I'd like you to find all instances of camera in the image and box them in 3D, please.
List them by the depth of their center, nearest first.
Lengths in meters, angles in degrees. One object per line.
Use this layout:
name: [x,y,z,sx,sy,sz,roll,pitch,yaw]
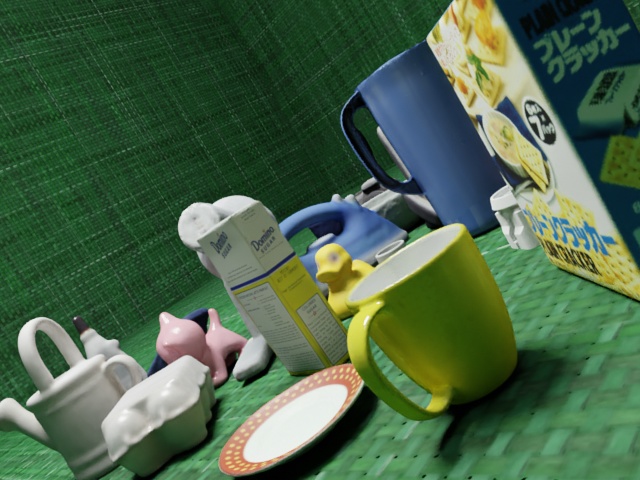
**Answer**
camera: [0.116,-0.078,1.273,0.143,0.101,0.137,-29,6,21]

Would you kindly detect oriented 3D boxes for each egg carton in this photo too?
egg carton: [-0.166,0.184,0.613,0.107,0.069,0.150,-31,6,-4]

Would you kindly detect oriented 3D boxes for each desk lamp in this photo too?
desk lamp: [-0.097,0.042,0.748,0.118,0.213,0.203,-30,6,6]

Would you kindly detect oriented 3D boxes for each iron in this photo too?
iron: [0.008,0.003,0.909,0.259,0.141,0.118,-33,6,-17]

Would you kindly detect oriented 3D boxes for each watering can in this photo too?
watering can: [-0.301,0.184,0.684,0.173,0.194,0.100,-33,6,-16]

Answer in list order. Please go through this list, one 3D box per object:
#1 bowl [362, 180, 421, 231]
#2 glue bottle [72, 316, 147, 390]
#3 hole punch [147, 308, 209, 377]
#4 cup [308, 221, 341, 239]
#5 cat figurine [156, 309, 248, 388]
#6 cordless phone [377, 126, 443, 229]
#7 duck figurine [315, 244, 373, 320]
bowl: [0.136,-0.051,1.051,0.167,0.075,0.167,-31,6,4]
glue bottle: [-0.322,0.188,0.870,0.078,0.173,0.037,-35,7,-37]
hole punch: [-0.204,0.167,0.853,0.101,0.091,0.109,-28,7,30]
cup: [0.044,-0.017,1.148,0.092,0.095,0.117,-35,7,-35]
cat figurine: [-0.163,0.137,0.761,0.067,0.118,0.128,-27,7,32]
cordless phone: [0.181,-0.124,0.888,0.148,0.185,0.094,-34,6,-23]
duck figurine: [0.030,0.043,0.730,0.077,0.086,0.105,-28,7,31]
